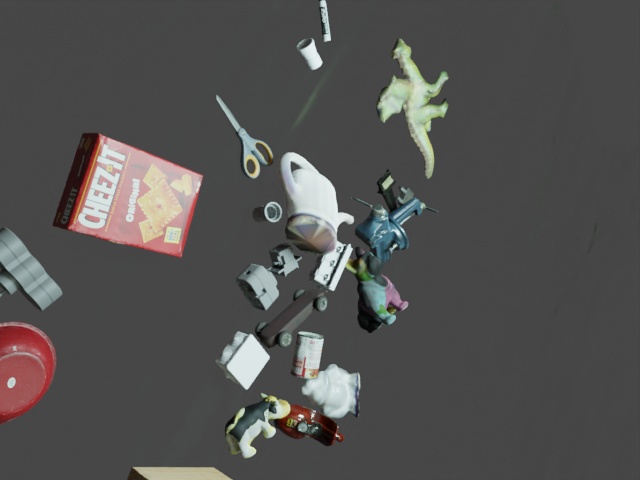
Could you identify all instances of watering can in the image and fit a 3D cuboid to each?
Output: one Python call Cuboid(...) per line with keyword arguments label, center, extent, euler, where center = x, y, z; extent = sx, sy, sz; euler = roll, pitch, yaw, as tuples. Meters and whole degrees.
Cuboid(label="watering can", center=(0.004, -0.062, 1.230), extent=(0.342, 0.103, 0.230), euler=(43, 36, -45))

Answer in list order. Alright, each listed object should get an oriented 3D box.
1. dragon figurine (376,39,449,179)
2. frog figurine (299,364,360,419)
Cuboid(label="dragon figurine", center=(0.259, -0.386, 1.527), extent=(0.243, 0.122, 0.409), euler=(-3, 95, -31))
Cuboid(label="frog figurine", center=(0.018, 0.398, 1.351), extent=(0.159, 0.124, 0.136), euler=(6, 101, -13))
